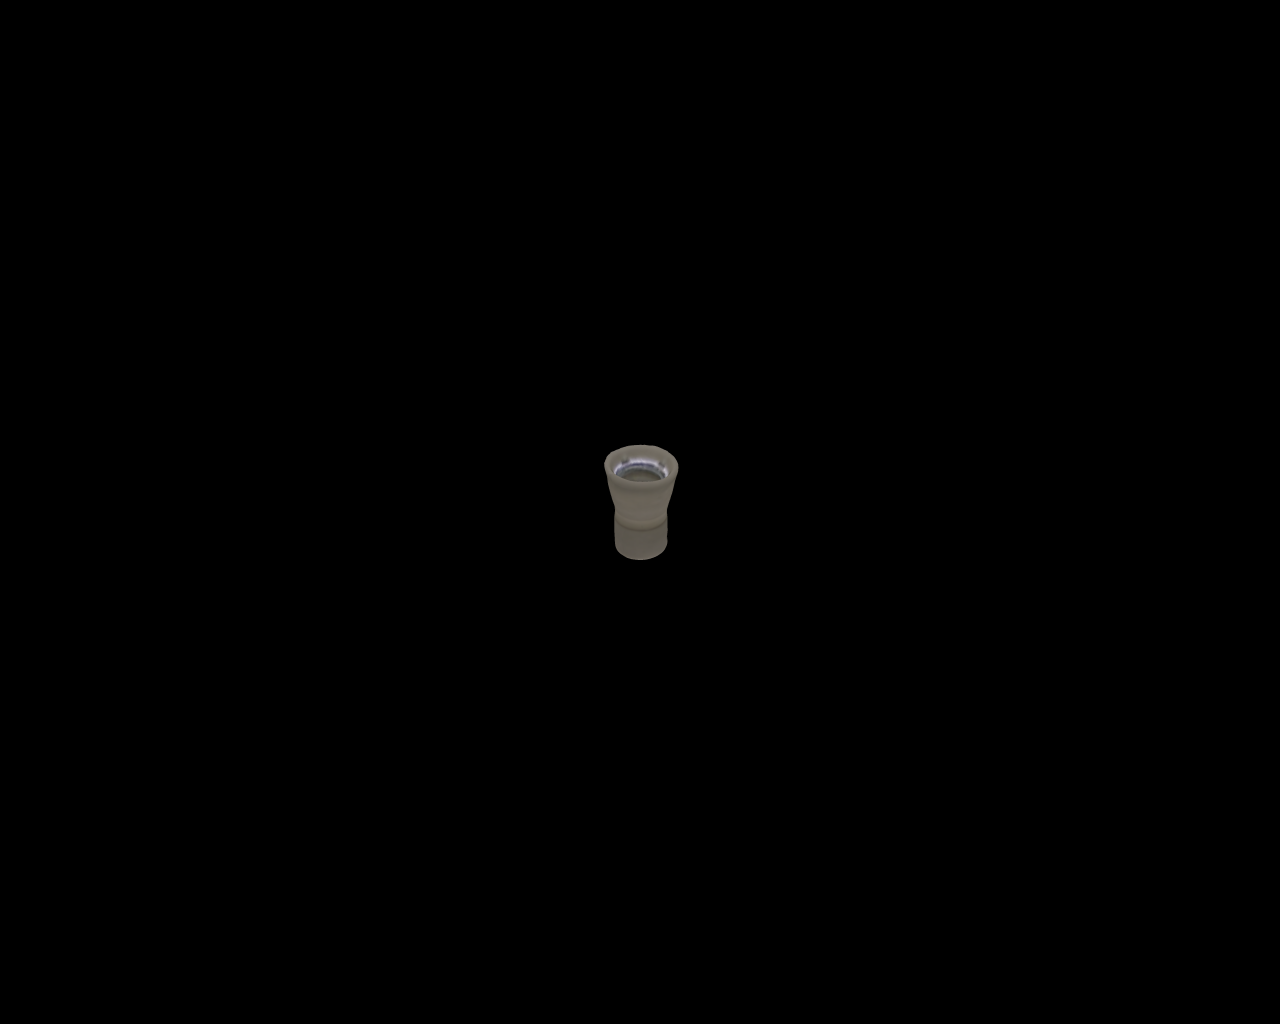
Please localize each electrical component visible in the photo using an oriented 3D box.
[{"bbox_3d":[0.001,-0.003,0.650,0.044,0.065,0.044,0,34,0],"label":"electrical component"}]
